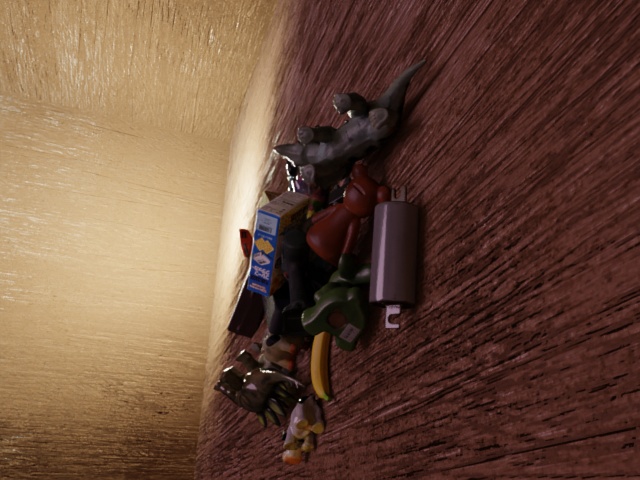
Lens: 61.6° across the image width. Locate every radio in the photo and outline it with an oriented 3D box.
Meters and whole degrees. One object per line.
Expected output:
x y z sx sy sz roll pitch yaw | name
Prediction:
-0.071 0.148 1.353 0.230 0.131 0.073 -112 35 -59 | radio

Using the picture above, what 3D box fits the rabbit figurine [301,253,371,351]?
0.042 0.101 1.054 0.170 0.121 0.159 -80 12 -64 | rabbit figurine

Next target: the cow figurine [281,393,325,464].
-0.047 0.428 1.219 0.098 0.068 0.167 -96 26 -57 | cow figurine

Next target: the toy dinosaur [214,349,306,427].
-0.155 0.379 1.376 0.105 0.198 0.471 -51 -1 -29 | toy dinosaur

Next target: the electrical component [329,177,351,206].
0.051 -0.104 1.247 0.063 0.021 0.094 -28 36 28 | electrical component

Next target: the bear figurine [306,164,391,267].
0.063 -0.046 1.099 0.120 0.132 0.196 42 96 25 | bear figurine

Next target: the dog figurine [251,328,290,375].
-0.109 0.279 1.501 0.191 0.121 0.172 -66 -11 -53 | dog figurine

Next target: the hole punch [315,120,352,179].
0.044 -0.217 1.303 0.142 0.092 0.115 -103 -3 -47 | hole punch

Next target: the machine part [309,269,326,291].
0.011 0.115 1.231 0.139 0.039 0.084 32 141 65 | machine part

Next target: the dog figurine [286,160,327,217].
-0.028 -0.109 1.395 0.191 0.108 0.219 94 172 -60 | dog figurine

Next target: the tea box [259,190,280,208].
-0.139 -0.106 1.778 0.170 0.098 0.068 -124 47 -68 | tea box

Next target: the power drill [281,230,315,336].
-0.048 0.105 1.185 0.231 0.086 0.207 95 177 -49 | power drill

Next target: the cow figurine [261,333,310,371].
-0.087 0.235 1.341 0.195 0.127 0.085 -47 -29 -63 | cow figurine

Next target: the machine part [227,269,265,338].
-0.191 0.165 1.558 0.201 0.087 0.201 -88 18 -72 | machine part

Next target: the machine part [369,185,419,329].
0.123 0.026 0.890 0.079 0.079 0.243 147 131 -67 | machine part

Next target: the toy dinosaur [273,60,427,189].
0.076 -0.214 1.068 0.405 0.192 0.131 -25 88 32 | toy dinosaur

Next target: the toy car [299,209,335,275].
-0.003 -0.004 1.273 0.109 0.103 0.161 158 122 -71 | toy car
